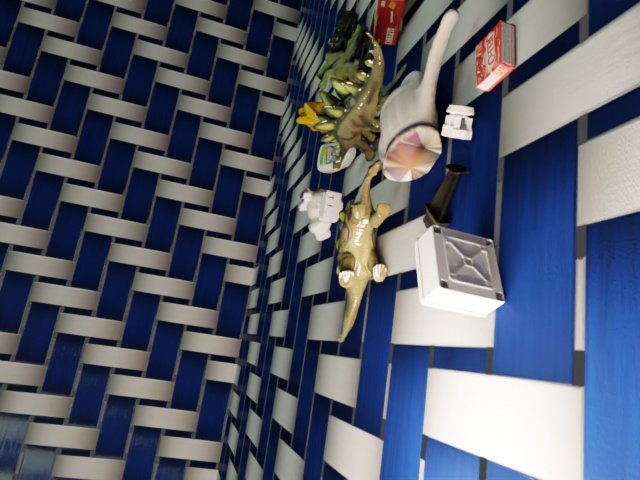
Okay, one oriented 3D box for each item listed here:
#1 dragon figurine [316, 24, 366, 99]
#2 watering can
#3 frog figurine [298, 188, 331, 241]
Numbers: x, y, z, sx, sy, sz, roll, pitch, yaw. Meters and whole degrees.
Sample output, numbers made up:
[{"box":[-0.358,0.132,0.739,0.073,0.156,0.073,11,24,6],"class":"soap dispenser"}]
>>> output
[{"box":[0.094,-0.647,1.812,0.238,0.121,0.421,-47,33,35],"class":"dragon figurine"},{"box":[0.193,-0.262,1.028,0.340,0.104,0.230,118,158,-50],"class":"watering can"},{"box":[0.005,-0.084,1.675,0.161,0.124,0.134,55,135,20],"class":"frog figurine"}]
